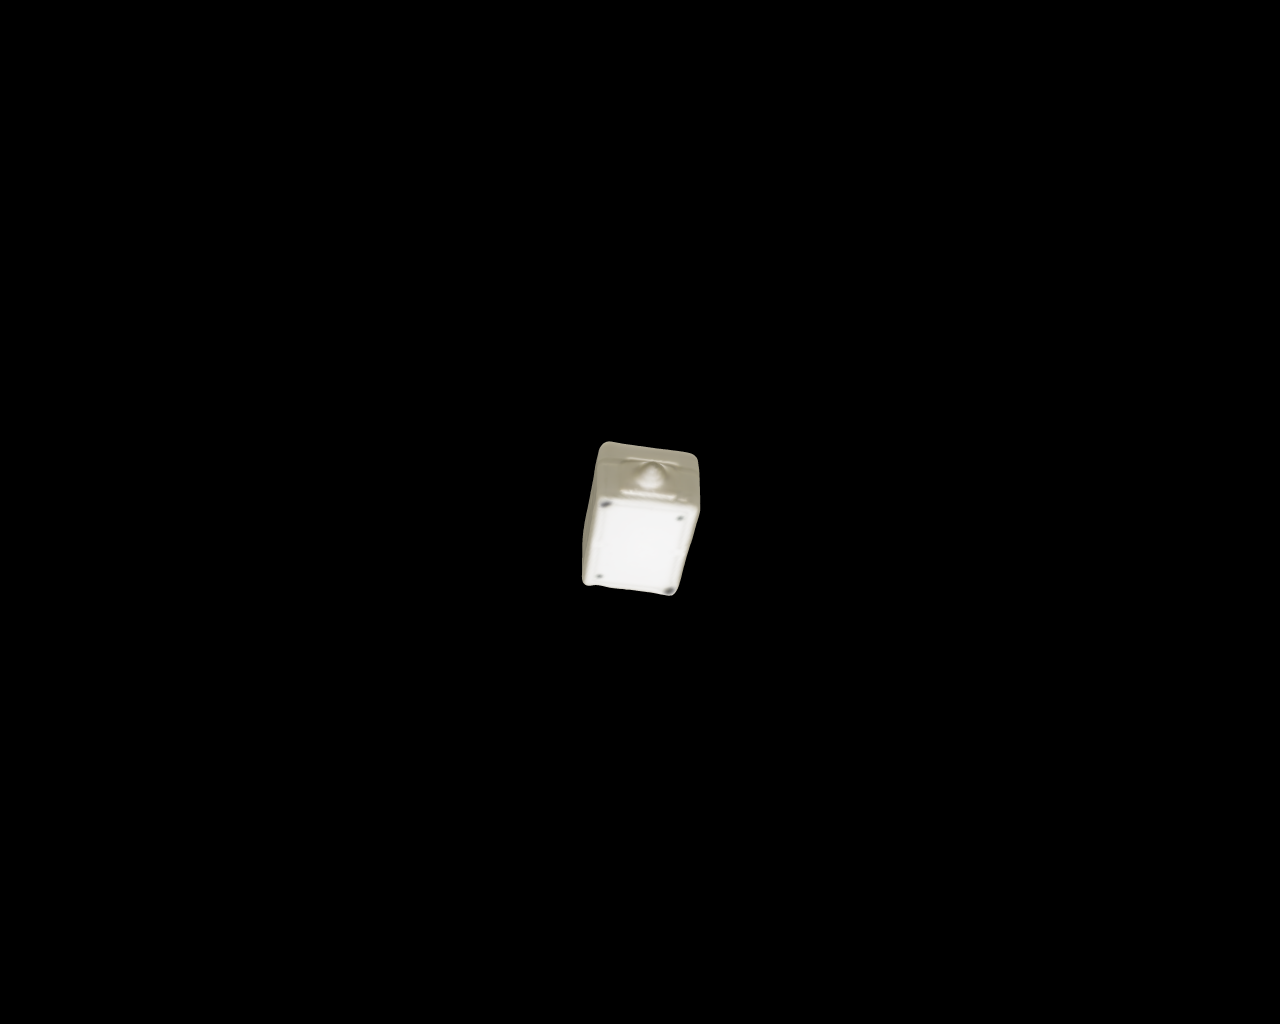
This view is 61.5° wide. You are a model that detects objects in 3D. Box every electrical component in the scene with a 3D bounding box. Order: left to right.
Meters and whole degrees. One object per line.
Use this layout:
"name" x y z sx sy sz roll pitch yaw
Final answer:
"electrical component" 0.001 -0.003 0.650 0.062 0.096 0.061 7 43 -7
